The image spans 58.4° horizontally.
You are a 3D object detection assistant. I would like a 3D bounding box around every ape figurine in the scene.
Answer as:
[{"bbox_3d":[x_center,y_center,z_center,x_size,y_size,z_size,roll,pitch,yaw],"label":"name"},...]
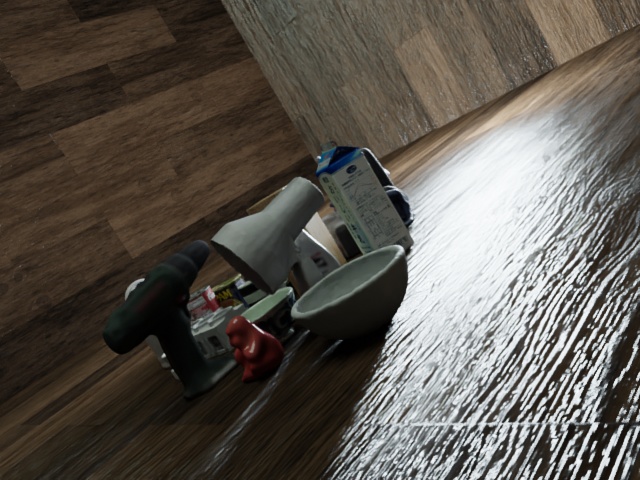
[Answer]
[{"bbox_3d":[-0.100,0.149,0.811,0.076,0.092,0.077,-32,8,-4],"label":"ape figurine"}]

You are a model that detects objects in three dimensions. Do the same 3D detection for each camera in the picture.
[{"bbox_3d":[0.012,0.005,1.279,0.137,0.101,0.143,-31,8,-1],"label":"camera"}]

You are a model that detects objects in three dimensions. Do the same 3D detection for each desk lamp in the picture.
[{"bbox_3d":[-0.029,0.027,0.861,0.203,0.213,0.117,-34,8,-19],"label":"desk lamp"}]

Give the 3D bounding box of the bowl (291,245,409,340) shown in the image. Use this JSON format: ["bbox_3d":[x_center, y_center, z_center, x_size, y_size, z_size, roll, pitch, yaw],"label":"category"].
[{"bbox_3d":[0.051,0.079,0.742,0.167,0.075,0.167,-30,8,5],"label":"bowl"}]

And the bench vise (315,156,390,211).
[{"bbox_3d":[0.095,-0.169,1.625,0.207,0.220,0.121,-29,8,16],"label":"bench vise"}]

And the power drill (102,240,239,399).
[{"bbox_3d":[-0.220,0.135,0.926,0.075,0.208,0.230,-22,12,47],"label":"power drill"}]

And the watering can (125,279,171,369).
[{"bbox_3d":[-0.337,0.167,1.230,0.172,0.194,0.101,-28,9,23],"label":"watering can"}]

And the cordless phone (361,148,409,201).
[{"bbox_3d":[0.114,-0.124,1.393,0.147,0.185,0.094,-25,10,36],"label":"cordless phone"}]

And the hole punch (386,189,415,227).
[{"bbox_3d":[0.139,-0.059,1.228,0.108,0.091,0.101,-29,8,15],"label":"hole punch"}]

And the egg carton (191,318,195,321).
[{"bbox_3d":[-0.264,0.163,1.444,0.150,0.069,0.107,-24,10,42],"label":"egg carton"}]

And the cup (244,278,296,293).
[{"bbox_3d":[-0.093,0.080,1.219,0.118,0.095,0.091,-33,8,-13],"label":"cup"}]

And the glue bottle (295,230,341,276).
[{"bbox_3d":[-0.022,0.021,1.027,0.078,0.173,0.037,-33,8,-13],"label":"glue bottle"}]
